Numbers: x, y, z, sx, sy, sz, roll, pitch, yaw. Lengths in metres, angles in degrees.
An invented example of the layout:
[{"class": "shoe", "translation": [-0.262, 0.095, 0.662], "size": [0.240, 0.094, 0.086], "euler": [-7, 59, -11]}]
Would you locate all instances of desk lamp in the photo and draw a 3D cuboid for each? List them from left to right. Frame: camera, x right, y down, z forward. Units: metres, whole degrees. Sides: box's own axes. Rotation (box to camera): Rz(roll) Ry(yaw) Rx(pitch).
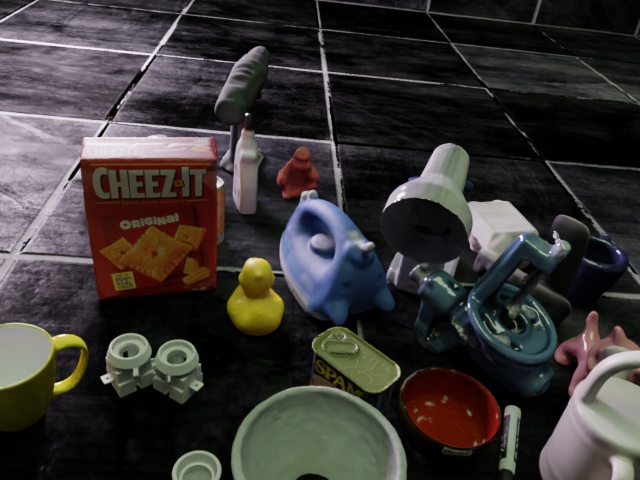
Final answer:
[{"class": "desk lamp", "translation": [0.160, -0.021, 0.836], "size": [0.117, 0.213, 0.203], "euler": [17, 35, 13]}]

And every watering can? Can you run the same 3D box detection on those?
[{"class": "watering can", "translation": [0.301, 0.181, 0.583], "size": [0.101, 0.194, 0.172], "euler": [5, 34, -4]}]

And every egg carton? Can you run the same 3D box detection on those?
[{"class": "egg carton", "translation": [0.302, -0.011, 0.980], "size": [0.107, 0.069, 0.150], "euler": [-3, 35, -16]}]

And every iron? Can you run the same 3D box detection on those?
[{"class": "iron", "translation": [0.008, 0.003, 0.834], "size": [0.119, 0.141, 0.257], "euler": [-12, 38, -26]}]

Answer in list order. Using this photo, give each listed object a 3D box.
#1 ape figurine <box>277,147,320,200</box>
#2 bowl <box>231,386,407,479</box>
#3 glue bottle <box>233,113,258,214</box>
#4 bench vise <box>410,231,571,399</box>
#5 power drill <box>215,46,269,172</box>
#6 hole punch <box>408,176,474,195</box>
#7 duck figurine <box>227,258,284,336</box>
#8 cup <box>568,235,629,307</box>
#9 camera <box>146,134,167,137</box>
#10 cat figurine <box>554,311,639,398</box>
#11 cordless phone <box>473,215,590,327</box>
[{"class": "ape figurine", "translation": [-0.038, -0.129, 1.064], "size": [0.077, 0.092, 0.076], "euler": [12, 34, 7]}, {"class": "bowl", "translation": [-0.003, 0.229, 0.557], "size": [0.167, 0.075, 0.167], "euler": [6, 34, -3]}, {"class": "glue bottle", "translation": [-0.125, -0.134, 0.981], "size": [0.037, 0.173, 0.078], "euler": [-4, 35, -17]}, {"class": "bench vise", "translation": [0.203, 0.073, 0.700], "size": [0.207, 0.220, 0.122], "euler": [19, 35, 16]}, {"class": "power drill", "translation": [-0.146, -0.247, 1.113], "size": [0.075, 0.208, 0.229], "euler": [10, 34, 3]}, {"class": "hole punch", "translation": [0.218, -0.093, 1.064], "size": [0.109, 0.091, 0.101], "euler": [3, 34, -7]}, {"class": "duck figurine", "translation": [-0.085, 0.068, 0.768], "size": [0.077, 0.086, 0.104], "euler": [-1, 35, -13]}, {"class": "cup", "translation": [0.420, 0.048, 0.893], "size": [0.091, 0.095, 0.118], "euler": [26, 38, 25]}, {"class": "camera", "translation": [-0.274, -0.144, 1.031], "size": [0.143, 0.101, 0.136], "euler": [-9, 37, -24]}, {"class": "cat figurine", "translation": [0.357, 0.145, 0.716], "size": [0.067, 0.118, 0.127], "euler": [6, 34, -3]}, {"class": "cordless phone", "translation": [0.300, 0.029, 0.815], "size": [0.094, 0.185, 0.147], "euler": [-24, 45, -38]}]
